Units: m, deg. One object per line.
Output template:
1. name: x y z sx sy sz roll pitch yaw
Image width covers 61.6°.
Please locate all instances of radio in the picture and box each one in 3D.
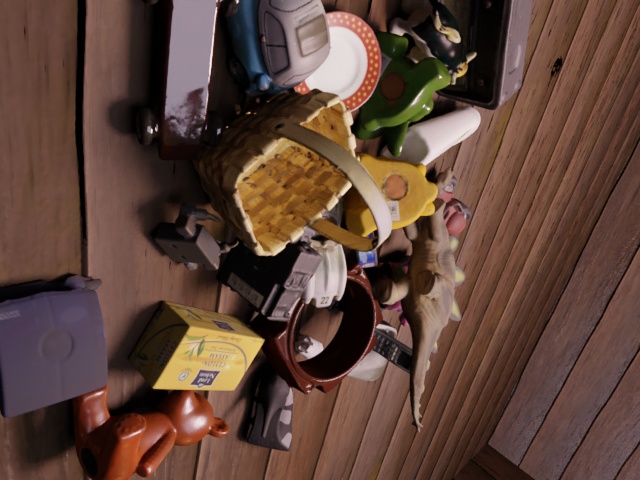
1. radio: 0.254 -0.324 0.846 0.073 0.131 0.229 -43 144 -23

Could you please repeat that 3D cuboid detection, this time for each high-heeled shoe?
1. high-heeled shoe: -0.085 0.318 1.030 0.248 0.086 0.145 93 9 -63

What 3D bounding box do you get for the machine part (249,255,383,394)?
1. machine part: 0.001 0.136 0.890 0.201 0.087 0.201 -39 121 -25

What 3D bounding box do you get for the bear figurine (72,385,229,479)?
1. bear figurine: -0.217 0.239 0.721 0.196 0.120 0.131 -15 125 -48

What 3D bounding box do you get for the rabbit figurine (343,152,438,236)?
1. rabbit figurine: 0.097 -0.075 0.836 0.162 0.173 0.121 -14 90 -17

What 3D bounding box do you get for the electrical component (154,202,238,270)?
1. electrical component: -0.150 0.000 0.653 0.102 0.078 0.045 59 41 -49

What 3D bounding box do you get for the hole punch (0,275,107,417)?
1. hole punch: -0.284 0.107 0.554 0.142 0.092 0.115 -8 120 -45

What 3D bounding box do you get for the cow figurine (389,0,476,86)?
1. cow figurine: 0.184 -0.288 0.801 0.167 0.098 0.068 31 91 -45

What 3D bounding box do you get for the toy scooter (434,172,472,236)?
1. toy scooter: 0.245 -0.047 1.120 0.135 0.075 0.183 -52 143 -8

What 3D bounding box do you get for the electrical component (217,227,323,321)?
1. electrical component: -0.065 0.028 0.744 0.058 0.115 0.134 16 106 -58

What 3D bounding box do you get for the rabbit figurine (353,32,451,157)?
1. rabbit figurine: 0.125 -0.206 0.801 0.170 0.121 0.159 -17 134 -65

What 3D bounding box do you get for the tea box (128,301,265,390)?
1. tea box: -0.168 0.154 0.758 0.098 0.068 0.169 -60 148 4

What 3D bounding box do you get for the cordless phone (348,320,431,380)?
1. cordless phone: 0.139 0.255 1.133 0.088 0.184 0.146 -13 127 -53

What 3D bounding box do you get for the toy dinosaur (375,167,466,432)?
1. toy dinosaur: 0.192 0.093 0.954 0.198 0.105 0.471 32 68 -50

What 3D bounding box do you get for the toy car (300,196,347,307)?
1. toy car: -0.002 -0.002 0.789 0.073 0.056 0.201 -2 89 -30

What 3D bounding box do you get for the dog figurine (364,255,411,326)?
1. dog figurine: 0.150 0.070 1.068 0.191 0.109 0.219 -48 143 -13

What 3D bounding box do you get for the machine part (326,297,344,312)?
1. machine part: 0.052 0.126 1.023 0.039 0.084 0.138 -36 137 16

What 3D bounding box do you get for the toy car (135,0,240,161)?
1. toy car: -0.137 -0.177 0.537 0.089 0.053 0.202 -7 125 -32

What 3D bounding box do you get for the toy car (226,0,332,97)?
1. toy car: -0.037 -0.228 0.580 0.109 0.103 0.161 -38 144 -28
